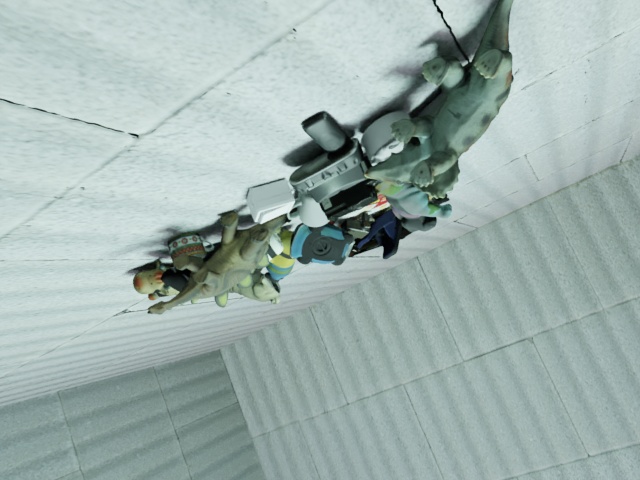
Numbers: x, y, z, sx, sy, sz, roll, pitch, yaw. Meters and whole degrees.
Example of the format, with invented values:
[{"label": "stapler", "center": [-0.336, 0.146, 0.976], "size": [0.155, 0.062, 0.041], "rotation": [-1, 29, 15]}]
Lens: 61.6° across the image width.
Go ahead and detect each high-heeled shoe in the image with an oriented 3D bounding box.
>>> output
[{"label": "high-heeled shoe", "center": [-0.267, 0.052, 1.268], "size": [0.145, 0.086, 0.248], "rotation": [-53, 166, 7]}]

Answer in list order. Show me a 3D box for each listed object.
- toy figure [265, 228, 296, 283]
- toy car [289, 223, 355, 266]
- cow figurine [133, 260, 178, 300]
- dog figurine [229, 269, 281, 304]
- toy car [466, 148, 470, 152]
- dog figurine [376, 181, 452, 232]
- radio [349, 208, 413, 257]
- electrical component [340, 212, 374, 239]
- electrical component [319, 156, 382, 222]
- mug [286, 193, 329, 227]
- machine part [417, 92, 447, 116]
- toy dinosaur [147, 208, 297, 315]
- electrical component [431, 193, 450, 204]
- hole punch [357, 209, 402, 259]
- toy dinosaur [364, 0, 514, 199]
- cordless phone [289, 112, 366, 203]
[{"label": "toy figure", "center": [-0.100, 0.044, 1.472], "size": [0.089, 0.082, 0.180], "rotation": [17, 132, 1]}, {"label": "toy car", "center": [-0.003, -0.004, 1.294], "size": [0.161, 0.103, 0.109], "rotation": [8, 115, -26]}, {"label": "cow figurine", "center": [-0.372, 0.101, 1.324], "size": [0.127, 0.085, 0.195], "rotation": [-23, 167, 33]}, {"label": "dog figurine", "center": [-0.228, 0.147, 1.596], "size": [0.190, 0.172, 0.121], "rotation": [-32, 156, 9]}, {"label": "toy car", "center": [0.250, -0.209, 1.167], "size": [0.202, 0.053, 0.089], "rotation": [-18, 157, -1]}, {"label": "dog figurine", "center": [0.168, -0.105, 1.176], "size": [0.219, 0.108, 0.191], "rotation": [15, 156, -17]}, {"label": "radio", "center": [0.148, -0.045, 1.511], "size": [0.230, 0.131, 0.073], "rotation": [-18, 169, -20]}, {"label": "electrical component", "center": [0.091, -0.034, 1.334], "size": [0.078, 0.045, 0.102], "rotation": [11, 160, -9]}, {"label": "electrical component", "center": [0.056, -0.114, 1.082], "size": [0.134, 0.115, 0.058], "rotation": [-25, 170, 19]}, {"label": "mug", "center": [-0.023, -0.084, 1.182], "size": [0.110, 0.081, 0.107], "rotation": [-14, 155, -7]}, {"label": "machine part", "center": [0.222, -0.220, 1.009], "size": [0.079, 0.079, 0.243], "rotation": [-15, 167, -33]}, {"label": "toy dinosaur", "center": [-0.179, 0.029, 1.197], "size": [0.471, 0.105, 0.198], "rotation": [-37, 159, -26]}, {"label": "electrical component", "center": [0.329, -0.140, 1.559], "size": [0.048, 0.074, 0.119], "rotation": [-23, -171, -2]}, {"label": "hole punch", "center": [0.157, -0.021, 1.399], "size": [0.092, 0.116, 0.142], "rotation": [16, 164, -3]}, {"label": "toy dinosaur", "center": [0.226, -0.209, 0.852], "size": [0.192, 0.131, 0.404], "rotation": [-20, 153, -55]}, {"label": "cordless phone", "center": [-0.007, -0.149, 0.951], "size": [0.147, 0.089, 0.184], "rotation": [-26, 157, 16]}]
